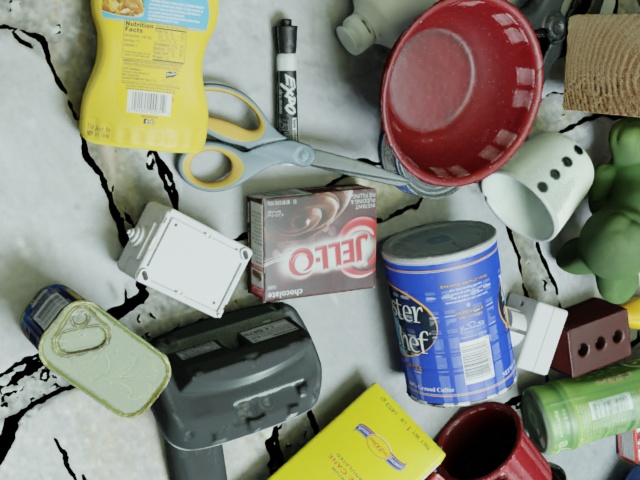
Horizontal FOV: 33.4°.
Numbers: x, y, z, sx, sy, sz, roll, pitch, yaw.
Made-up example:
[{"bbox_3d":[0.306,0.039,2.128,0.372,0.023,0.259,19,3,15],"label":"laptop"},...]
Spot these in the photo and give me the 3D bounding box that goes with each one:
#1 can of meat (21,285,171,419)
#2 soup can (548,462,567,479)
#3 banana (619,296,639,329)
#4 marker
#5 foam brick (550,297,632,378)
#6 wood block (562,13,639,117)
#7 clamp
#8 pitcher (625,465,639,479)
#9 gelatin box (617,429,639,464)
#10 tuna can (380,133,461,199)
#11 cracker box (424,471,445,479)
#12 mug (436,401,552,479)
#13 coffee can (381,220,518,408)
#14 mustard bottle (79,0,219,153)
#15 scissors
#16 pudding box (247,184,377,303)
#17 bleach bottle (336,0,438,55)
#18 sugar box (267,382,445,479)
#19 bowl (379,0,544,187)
[{"bbox_3d":[-0.175,0.082,0.819,0.102,0.084,0.057,41,80,-27],"label":"can of meat"},{"bbox_3d":[0.232,0.284,1.072,0.068,0.069,0.102,-35,114,-17],"label":"soup can"},{"bbox_3d":[0.382,0.101,1.121,0.197,0.037,0.069,34,50,-23],"label":"banana"},{"bbox_3d":[-0.027,-0.123,0.892,0.020,0.020,0.121,-6,102,-26],"label":"marker"},{"bbox_3d":[0.263,0.097,1.061,0.078,0.051,0.053,-17,107,-23],"label":"foam brick"},{"bbox_3d":[0.333,-0.163,1.006,0.205,0.091,0.090,-5,102,-37],"label":"wood block"},{"bbox_3d":[0.208,-0.185,0.990,0.171,0.039,0.120,-34,124,-20],"label":"clamp"},{"bbox_3d":[0.322,0.358,1.093,0.145,0.149,0.243,31,82,-18],"label":"pitcher"},{"bbox_3d":[0.351,0.185,1.135,0.073,0.030,0.089,-14,104,-25],"label":"gelatin box"},{"bbox_3d":[0.097,-0.081,0.954,0.086,0.034,0.086,-5,102,-26],"label":"tuna can"},{"bbox_3d":[0.108,0.333,1.017,0.213,0.072,0.164,45,77,-25],"label":"cracker box"},{"bbox_3d":[0.171,0.220,1.005,0.093,0.117,0.081,-36,120,5],"label":"mug"},{"bbox_3d":[0.116,0.064,0.952,0.102,0.103,0.140,-18,107,-23],"label":"coffee can"},{"bbox_3d":[-0.127,-0.165,0.811,0.096,0.058,0.192,5,97,-15],"label":"mustard bottle"},{"bbox_3d":[-0.031,-0.057,0.883,0.201,0.016,0.096,30,93,-16],"label":"scissors"},{"bbox_3d":[-0.006,0.001,0.915,0.113,0.039,0.090,-6,103,-26],"label":"pudding box"},{"bbox_3d":[0.123,-0.234,0.924,0.250,0.068,0.102,-38,117,-13],"label":"bleach bottle"},{"bbox_3d":[0.015,0.218,0.938,0.176,0.048,0.093,-40,73,-18],"label":"sugar box"},{"bbox_3d":[0.107,-0.128,0.891,0.161,0.055,0.162,-10,113,-26],"label":"bowl"}]
